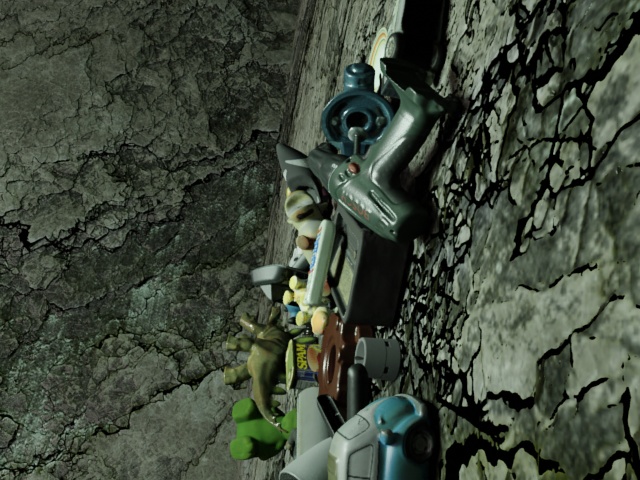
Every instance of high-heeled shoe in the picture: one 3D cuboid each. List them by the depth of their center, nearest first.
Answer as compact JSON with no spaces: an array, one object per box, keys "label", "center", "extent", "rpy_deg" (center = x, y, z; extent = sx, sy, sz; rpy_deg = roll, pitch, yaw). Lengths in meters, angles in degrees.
[{"label":"high-heeled shoe","center":[-0.033,-0.067,1.091],"extent":[0.086,0.248,0.145],"rpy_deg":[-21,30,39]}]

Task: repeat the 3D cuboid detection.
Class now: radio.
[{"label":"radio","center":[0.063,0.028,0.812],"extent":[0.230,0.073,0.131],"rpy_deg":[-118,37,-72]}]

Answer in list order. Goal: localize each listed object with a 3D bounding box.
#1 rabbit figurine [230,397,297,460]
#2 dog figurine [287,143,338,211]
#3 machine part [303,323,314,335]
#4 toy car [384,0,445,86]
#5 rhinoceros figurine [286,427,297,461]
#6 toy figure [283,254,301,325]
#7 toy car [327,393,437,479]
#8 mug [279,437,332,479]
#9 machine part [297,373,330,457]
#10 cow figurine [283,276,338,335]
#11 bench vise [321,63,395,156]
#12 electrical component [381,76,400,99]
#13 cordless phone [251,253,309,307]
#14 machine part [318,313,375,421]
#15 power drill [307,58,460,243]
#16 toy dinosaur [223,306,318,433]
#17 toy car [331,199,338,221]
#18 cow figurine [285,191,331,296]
[{"label":"rabbit figurine","center":[-0.081,0.407,1.128],"extent":[0.159,0.170,0.121],"rpy_deg":[50,-149,-43]},{"label":"dog figurine","center":[-0.006,-0.122,1.235],"extent":[0.219,0.108,0.191],"rpy_deg":[-163,83,-77]},{"label":"machine part","center":[-0.008,0.157,1.168],"extent":[0.139,0.039,0.084],"rpy_deg":[-74,1,-69]},{"label":"toy car","center":[0.131,-0.300,0.718],"extent":[0.056,0.073,0.201],"rpy_deg":[173,106,-76]},{"label":"rhinoceros figurine","center":[-0.016,0.413,0.953],"extent":[0.190,0.073,0.112],"rpy_deg":[-90,24,-47]},{"label":"toy figure","center":[-0.042,0.116,1.282],"extent":[0.089,0.082,0.180],"rpy_deg":[109,165,-66]},{"label":"toy car","center":[0.059,0.245,0.583],"extent":[0.109,0.103,0.161],"rpy_deg":[143,137,-77]},{"label":"mug","center":[0.015,0.340,0.773],"extent":[0.107,0.110,0.080],"rpy_deg":[-34,-32,-38]},{"label":"machine part","center":[-0.001,0.337,0.898],"extent":[0.243,0.079,0.079],"rpy_deg":[-93,16,-48]},{"label":"cow figurine","center":[-0.001,0.136,1.066],"extent":[0.168,0.098,0.068],"rpy_deg":[47,122,54]},{"label":"bench vise","center":[0.058,-0.158,0.889],"extent":[0.241,0.129,0.223],"rpy_deg":[-86,8,-45]},{"label":"electrical component","center":[0.123,-0.241,0.793],"extent":[0.075,0.048,0.119],"rpy_deg":[124,154,-69]},{"label":"cordless phone","center":[-0.046,0.047,1.160],"extent":[0.184,0.146,0.089],"rpy_deg":[-53,55,10]},{"label":"machine part","center":[0.037,0.201,0.865],"extent":[0.179,0.056,0.179],"rpy_deg":[-172,90,-80]},{"label":"power drill","center":[0.073,-0.122,0.691],"extent":[0.232,0.086,0.207],"rpy_deg":[53,126,37]},{"label":"toy dinosaur","center":[-0.107,0.259,1.170],"extent":[0.471,0.199,0.105],"rpy_deg":[-80,-7,-69]},{"label":"toy car","center":[0.054,-0.065,1.008],"extent":[0.202,0.053,0.089],"rpy_deg":[-124,47,-77]},{"label":"cow figurine","center":[-0.002,-0.003,0.992],"extent":[0.194,0.085,0.127],"rpy_deg":[62,-175,-6]}]
